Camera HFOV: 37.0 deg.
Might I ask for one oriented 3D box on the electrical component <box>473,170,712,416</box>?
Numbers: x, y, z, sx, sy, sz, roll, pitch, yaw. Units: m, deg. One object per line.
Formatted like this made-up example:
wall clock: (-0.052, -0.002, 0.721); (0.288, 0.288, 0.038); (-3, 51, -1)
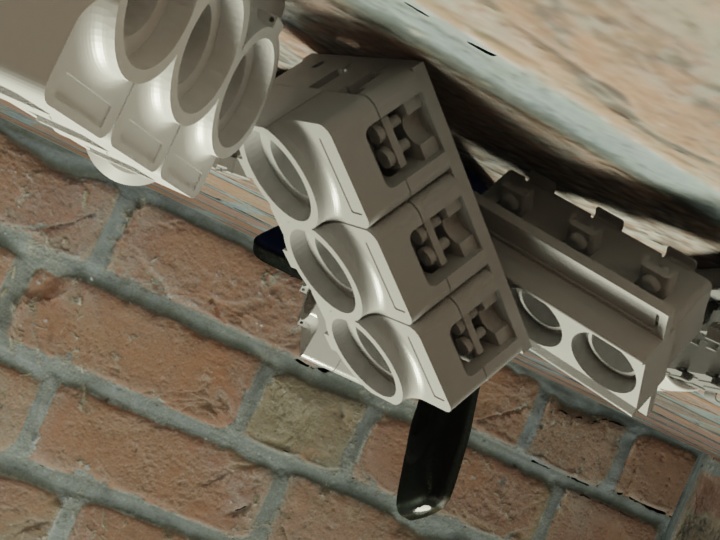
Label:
electrical component: (0.101, 0.006, 0.520); (0.121, 0.063, 0.078); (34, 151, 29)

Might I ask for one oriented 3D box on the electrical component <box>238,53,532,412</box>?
electrical component: (0.006, -0.016, 0.492); (0.089, 0.062, 0.150); (20, 140, 54)

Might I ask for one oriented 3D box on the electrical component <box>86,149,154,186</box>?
electrical component: (-0.190, -0.112, 0.895); (0.080, 0.080, 0.051); (26, -179, -25)

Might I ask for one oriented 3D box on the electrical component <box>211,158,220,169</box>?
electrical component: (-0.120, -0.106, 0.719); (0.080, 0.051, 0.080); (24, 177, 1)

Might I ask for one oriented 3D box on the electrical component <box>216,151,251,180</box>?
electrical component: (-0.112, -0.098, 0.852); (0.055, 0.048, 0.066); (18, 179, -20)

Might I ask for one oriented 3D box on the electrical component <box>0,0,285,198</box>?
electrical component: (-0.078, -0.087, 0.373); (0.062, 0.089, 0.150); (24, 177, 10)

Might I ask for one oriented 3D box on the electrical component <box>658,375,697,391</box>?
electrical component: (0.240, 0.066, 0.815); (0.055, 0.055, 0.047); (25, 173, -9)

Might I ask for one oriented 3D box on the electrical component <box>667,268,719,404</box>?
electrical component: (0.196, 0.036, 0.562); (0.079, 0.063, 0.121); (25, 177, -3)

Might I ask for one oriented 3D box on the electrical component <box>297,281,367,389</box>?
electrical component: (0.000, 0.000, 0.744); (0.062, 0.089, 0.150); (26, -159, -12)
